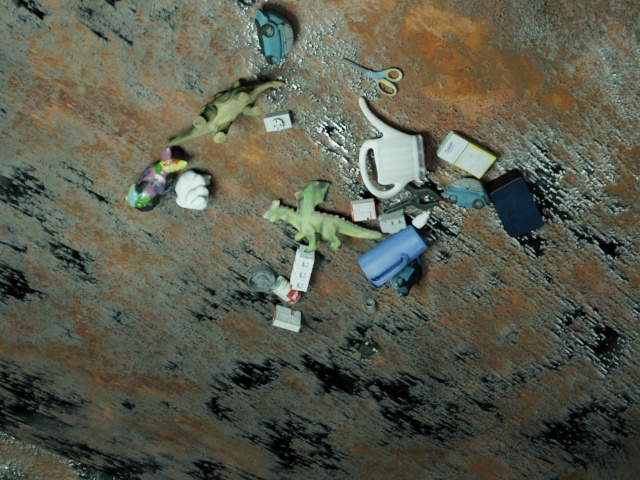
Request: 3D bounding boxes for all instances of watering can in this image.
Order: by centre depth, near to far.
[{"bbox_3d":[0.237,-0.303,1.685,0.224,0.106,0.342,-7,111,3],"label":"watering can"}]

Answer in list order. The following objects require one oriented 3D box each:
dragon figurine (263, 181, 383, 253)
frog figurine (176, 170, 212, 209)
[{"bbox_3d":[0.006,-0.091,1.816,0.410,0.124,0.238,-7,113,3],"label":"dragon figurine"},{"bbox_3d":[-0.432,-0.158,1.734,0.136,0.163,0.121,-38,113,21],"label":"frog figurine"}]
